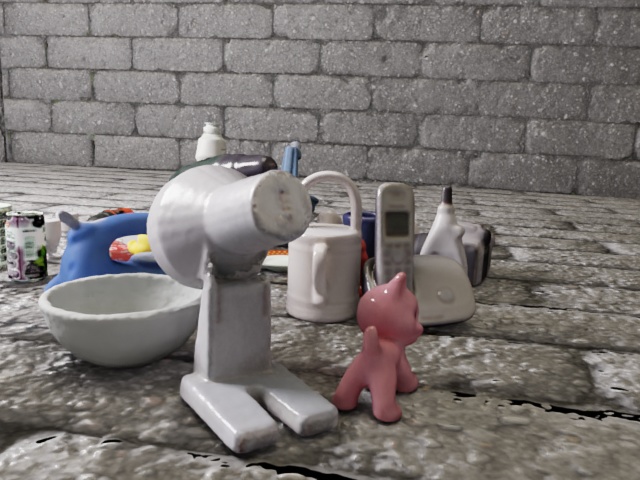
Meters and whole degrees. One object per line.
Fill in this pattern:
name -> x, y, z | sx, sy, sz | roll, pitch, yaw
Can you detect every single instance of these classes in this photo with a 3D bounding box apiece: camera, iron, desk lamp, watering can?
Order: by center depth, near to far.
desk lamp -> -0.069, 0.040, 0.513 | 0.118, 0.213, 0.202 | -5, 13, -34
iron -> -0.212, 0.027, 0.743 | 0.259, 0.141, 0.118 | -5, 13, -35
watering can -> 0.005, 0.003, 0.777 | 0.101, 0.194, 0.172 | -1, 11, -18
camera -> 0.234, 0.013, 1.023 | 0.136, 0.101, 0.143 | 7, 12, 23

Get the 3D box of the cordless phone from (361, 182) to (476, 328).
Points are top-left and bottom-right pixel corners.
cordless phone -> 0.129, 0.019, 0.742 | 0.148, 0.185, 0.094 | -2, 12, -20

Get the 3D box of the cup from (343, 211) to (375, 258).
cup -> 0.092, -0.006, 1.110 | 0.091, 0.095, 0.118 | 7, 12, 23

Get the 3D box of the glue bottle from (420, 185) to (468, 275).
glue bottle -> 0.188, 0.004, 0.867 | 0.078, 0.173, 0.037 | 6, 11, 16

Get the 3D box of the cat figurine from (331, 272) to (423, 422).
cat figurine -> 0.060, 0.089, 0.541 | 0.067, 0.118, 0.128 | 6, 11, 19

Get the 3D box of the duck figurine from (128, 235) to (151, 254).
duck figurine -> -0.253, 0.028, 0.874 | 0.104, 0.086, 0.078 | 8, 12, 25

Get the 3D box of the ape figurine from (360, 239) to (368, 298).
ape figurine -> 0.050, 0.040, 0.864 | 0.078, 0.092, 0.076 | 3, 11, 1

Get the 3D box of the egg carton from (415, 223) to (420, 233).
egg carton -> 0.137, -0.012, 1.219 | 0.150, 0.069, 0.107 | 5, 11, 13

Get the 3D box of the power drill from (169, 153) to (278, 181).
power drill -> -0.151, -0.031, 0.881 | 0.228, 0.208, 0.076 | 11, 14, 39

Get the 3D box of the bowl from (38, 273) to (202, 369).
bowl -> -0.200, 0.089, 0.599 | 0.167, 0.075, 0.167 | 2, 11, 0

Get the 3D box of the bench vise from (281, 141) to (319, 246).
bench vise -> -0.058, -0.102, 1.247 | 0.121, 0.220, 0.207 | 1, 11, -6
